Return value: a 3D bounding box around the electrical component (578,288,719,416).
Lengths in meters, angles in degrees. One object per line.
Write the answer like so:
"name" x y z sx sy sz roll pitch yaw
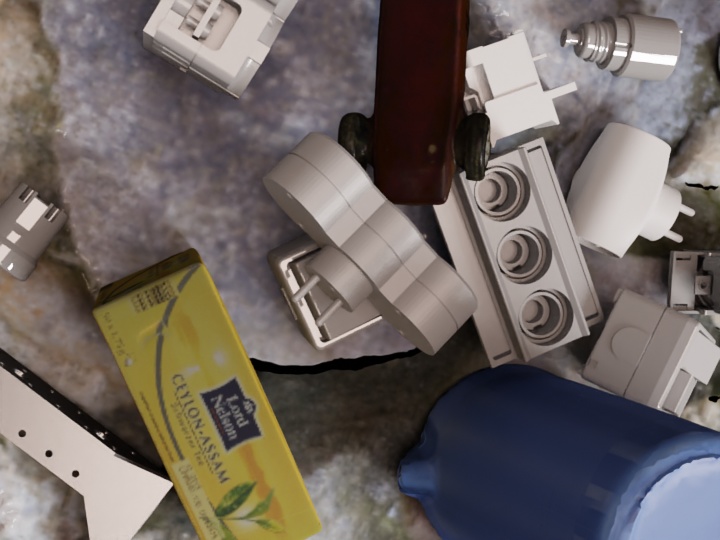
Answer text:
"electrical component" 0.189 0.058 0.686 0.061 0.096 0.061 26 90 27

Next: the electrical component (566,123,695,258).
"electrical component" 0.180 -0.044 0.696 0.079 0.044 0.077 24 91 -13

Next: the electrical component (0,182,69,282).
"electrical component" -0.197 -0.023 0.625 0.040 0.040 0.046 38 81 -13

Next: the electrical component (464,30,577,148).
"electrical component" 0.087 -0.112 0.672 0.081 0.042 0.063 -21 96 -9

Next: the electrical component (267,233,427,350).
"electrical component" 0.000 0.000 0.656 0.096 0.061 0.061 -26 100 -8

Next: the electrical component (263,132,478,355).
"electrical component" -0.005 -0.002 0.597 0.073 0.052 0.138 -45 102 -11

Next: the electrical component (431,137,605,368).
"electrical component" 0.093 -0.012 0.672 0.079 0.063 0.121 -22 100 -8

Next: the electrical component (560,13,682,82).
"electrical component" 0.166 -0.143 0.685 0.078 0.040 0.040 4 95 -12

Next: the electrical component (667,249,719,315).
"electrical component" 0.247 0.010 0.706 0.081 0.064 0.042 0 95 -11

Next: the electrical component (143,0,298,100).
"electrical component" -0.058 -0.178 0.610 0.062 0.089 0.150 31 89 -13
